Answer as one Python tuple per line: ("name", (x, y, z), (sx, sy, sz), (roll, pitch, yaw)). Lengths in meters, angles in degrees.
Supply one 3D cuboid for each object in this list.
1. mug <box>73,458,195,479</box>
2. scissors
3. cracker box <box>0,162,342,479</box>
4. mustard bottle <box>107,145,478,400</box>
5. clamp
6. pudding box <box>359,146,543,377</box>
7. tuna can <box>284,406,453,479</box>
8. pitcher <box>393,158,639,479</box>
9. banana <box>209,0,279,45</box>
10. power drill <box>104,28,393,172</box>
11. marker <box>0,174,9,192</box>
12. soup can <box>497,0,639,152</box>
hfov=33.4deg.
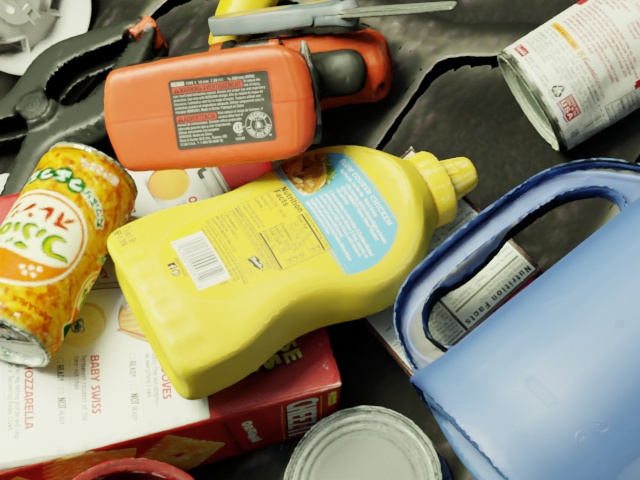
("mug", (-0.095, 0.176, 0.524), (0.093, 0.082, 0.117), (-8, 64, -26))
("scissors", (0.019, -0.137, 0.637), (0.202, 0.096, 0.016), (4, 110, 39))
("cracker box", (-0.112, 0.048, 0.591), (0.213, 0.072, 0.164), (-14, 61, -8))
("mustard bottle", (-0.004, 0.001, 0.545), (0.191, 0.058, 0.096), (-25, 54, -15))
("clamp", (-0.185, -0.071, 0.718), (0.210, 0.036, 0.165), (-35, 57, -6))
("pudding box", (0.057, 0.016, 0.593), (0.090, 0.039, 0.114), (-41, 61, -2))
("tuna can", (0.026, 0.132, 0.553), (0.086, 0.033, 0.086), (-9, 63, 18))
("pitcher", (0.162, 0.031, 0.492), (0.243, 0.149, 0.145), (-41, 21, -5))
("banana", (-0.041, -0.218, 0.744), (0.070, 0.037, 0.198), (-17, 59, 32))
("power drill", (-0.056, -0.084, 0.607), (0.184, 0.187, 0.057), (-7, 105, 11))
("marker", (-0.180, -0.006, 0.709), (0.121, 0.020, 0.020), (39, 84, 31))
("soup can", (0.159, -0.102, 0.590), (0.102, 0.068, 0.068), (-32, 59, 6))
